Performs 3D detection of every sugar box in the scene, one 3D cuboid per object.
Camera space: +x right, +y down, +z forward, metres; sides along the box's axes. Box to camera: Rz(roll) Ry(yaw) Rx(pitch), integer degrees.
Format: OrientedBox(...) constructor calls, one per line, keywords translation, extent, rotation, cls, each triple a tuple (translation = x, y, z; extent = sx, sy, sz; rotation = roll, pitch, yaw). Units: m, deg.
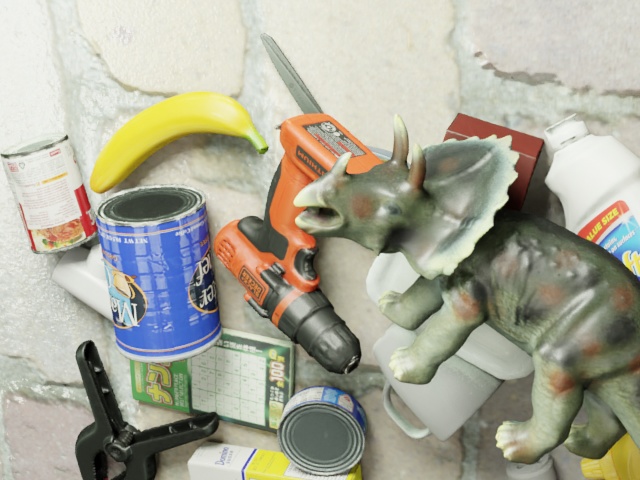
OrientedBox(translation=(-0.044, 0.264, 1.096), extent=(0.176, 0.048, 0.093), rotation=(6, 119, 22), cls="sugar box")

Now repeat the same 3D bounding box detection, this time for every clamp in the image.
OrientedBox(translation=(-0.199, 0.216, 1.133), extent=(0.164, 0.036, 0.210), rotation=(25, 125, 7), cls="clamp")

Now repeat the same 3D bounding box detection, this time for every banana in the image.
OrientedBox(translation=(-0.137, -0.094, 0.966), extent=(0.198, 0.037, 0.069), rotation=(-11, 75, 30), cls="banana")

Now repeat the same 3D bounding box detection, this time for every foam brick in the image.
OrientedBox(translation=(0.138, -0.064, 0.875), extent=(0.078, 0.051, 0.053), rotation=(20, 117, 12), cls="foam brick")

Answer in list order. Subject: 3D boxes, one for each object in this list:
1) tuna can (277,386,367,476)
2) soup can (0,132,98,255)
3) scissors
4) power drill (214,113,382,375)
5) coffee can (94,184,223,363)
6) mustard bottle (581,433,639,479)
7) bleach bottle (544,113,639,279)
OrientedBox(translation=(0.003, 0.185, 1.040), extent=(0.086, 0.033, 0.086), rotation=(4, 116, 7), cls="tuna can")
OrientedBox(translation=(-0.260, -0.046, 1.027), extent=(0.069, 0.068, 0.102), rotation=(-6, 110, 23), cls="soup can")
OrientedBox(translation=(0.023, -0.095, 0.926), extent=(0.096, 0.016, 0.202), rotation=(-12, 108, 24), cls="scissors")
OrientedBox(translation=(-0.006, 0.001, 0.918), extent=(0.185, 0.057, 0.188), rotation=(44, 128, 25), cls="power drill")
OrientedBox(translation=(-0.149, 0.030, 0.998), extent=(0.103, 0.102, 0.140), rotation=(4, 114, 19), cls="coffee can")
OrientedBox(translation=(0.316, 0.177, 0.910), extent=(0.192, 0.058, 0.096), rotation=(-19, 113, 27), cls="mustard bottle")
OrientedBox(translation=(0.245, 0.019, 0.853), extent=(0.103, 0.067, 0.251), rotation=(-29, 89, 42), cls="bleach bottle")
